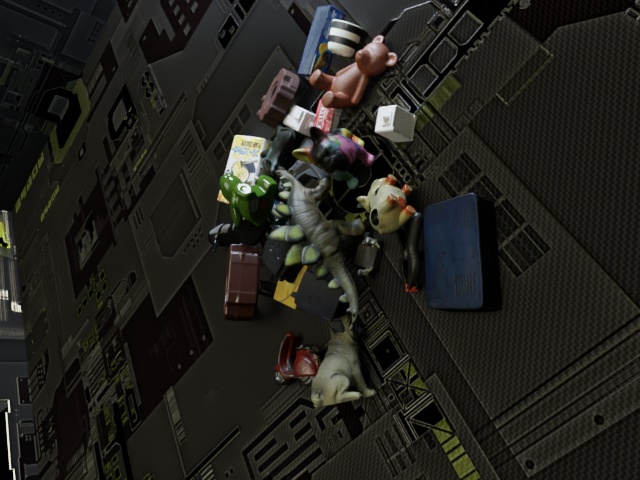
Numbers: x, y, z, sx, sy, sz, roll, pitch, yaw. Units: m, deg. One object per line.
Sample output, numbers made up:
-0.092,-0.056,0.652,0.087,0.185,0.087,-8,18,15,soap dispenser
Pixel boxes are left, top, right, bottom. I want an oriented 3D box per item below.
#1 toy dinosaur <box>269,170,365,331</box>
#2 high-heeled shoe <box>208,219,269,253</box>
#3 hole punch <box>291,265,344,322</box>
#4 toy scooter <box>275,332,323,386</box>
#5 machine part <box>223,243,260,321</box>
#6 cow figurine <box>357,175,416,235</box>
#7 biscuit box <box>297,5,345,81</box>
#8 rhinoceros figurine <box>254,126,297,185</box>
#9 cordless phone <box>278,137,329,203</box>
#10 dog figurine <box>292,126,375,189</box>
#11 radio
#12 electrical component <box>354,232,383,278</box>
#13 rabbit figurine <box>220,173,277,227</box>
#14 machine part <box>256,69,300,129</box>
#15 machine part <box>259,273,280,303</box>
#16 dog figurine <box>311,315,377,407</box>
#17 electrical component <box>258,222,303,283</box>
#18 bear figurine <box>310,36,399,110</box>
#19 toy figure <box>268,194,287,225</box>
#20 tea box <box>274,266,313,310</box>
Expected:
-0.003,-0.004,1.270,0.472,0.198,0.105,55,149,27,toy dinosaur
-0.245,-0.041,1.648,0.249,0.086,0.145,-27,28,18,high-heeled shoe
0.002,0.130,1.292,0.142,0.092,0.115,25,97,8,hole punch
-0.052,0.298,1.350,0.184,0.075,0.135,-13,70,48,toy scooter
-0.217,0.121,1.487,0.201,0.087,0.201,128,145,-73,machine part
0.144,-0.078,1.205,0.127,0.085,0.195,-50,18,26,cow figurine
0.003,-0.550,1.508,0.063,0.059,0.202,23,97,47,biscuit box
-0.123,-0.229,1.524,0.190,0.073,0.112,-60,26,10,rhinoceros figurine
-0.058,-0.192,1.483,0.146,0.088,0.184,-43,42,30,cordless phone
0.021,-0.219,1.299,0.108,0.219,0.192,-49,51,21,dog figurine
0.282,0.031,1.082,0.131,0.073,0.229,-13,70,44,radio
0.114,0.037,1.265,0.078,0.045,0.102,25,98,44,electrical component
-0.207,-0.121,1.493,0.170,0.121,0.158,33,142,34,rabbit figurine
-0.122,-0.411,1.558,0.179,0.056,0.179,-49,26,35,machine part
-0.113,0.095,1.459,0.039,0.084,0.139,143,149,-70,machine part
0.033,0.268,1.208,0.121,0.172,0.190,-21,73,29,dog figurine
-0.087,0.025,1.364,0.115,0.058,0.134,39,108,43,electrical component
0.089,-0.421,1.347,0.196,0.132,0.120,-43,60,37,bear figurine
-0.134,-0.102,1.541,0.064,0.057,0.155,-27,54,-2,toy figure
-0.049,0.090,1.399,0.098,0.068,0.169,16,92,46,tea box
